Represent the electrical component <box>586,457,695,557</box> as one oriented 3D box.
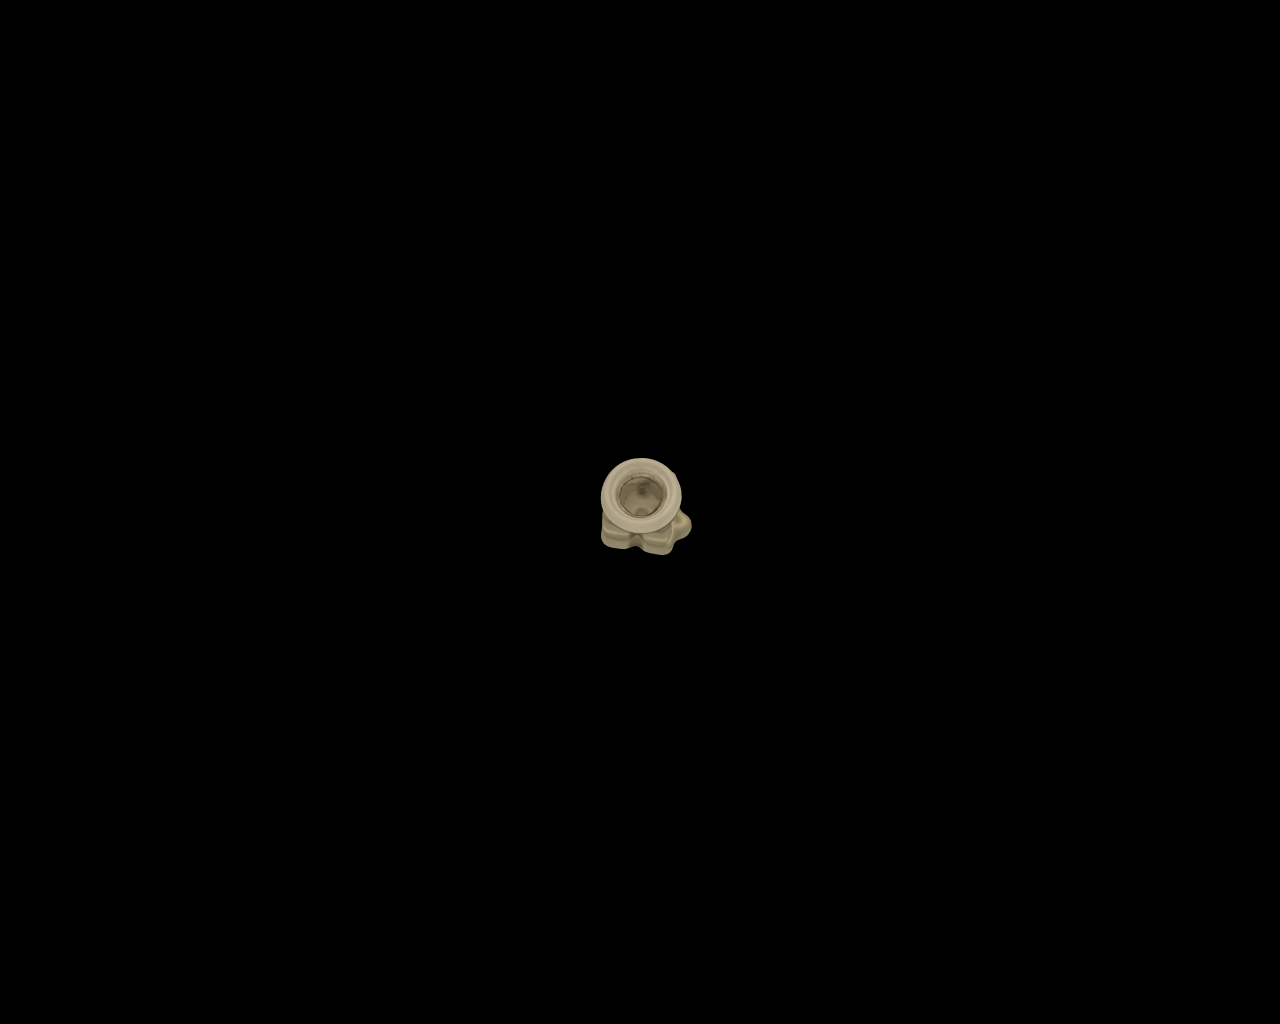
[{"bbox_3d":[0.001,-0.003,0.650,0.066,0.048,0.055,8,-23,3],"label":"electrical component"}]
